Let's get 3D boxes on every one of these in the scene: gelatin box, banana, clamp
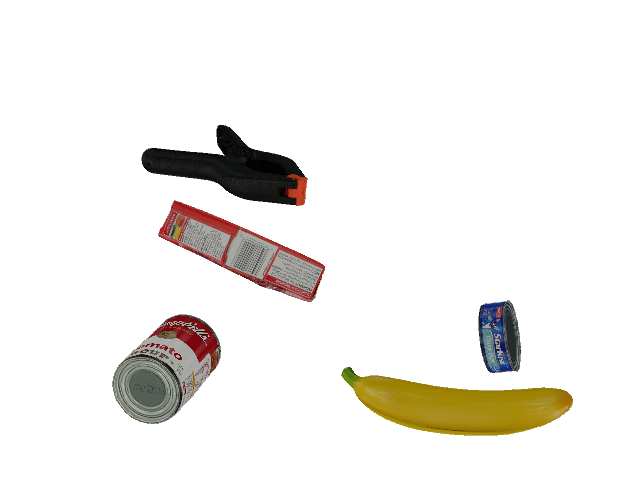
[{"bbox_3d":[-0.051,0.008,0.711,0.073,0.030,0.089,22,-2,44],"label":"gelatin box"},{"bbox_3d":[0.115,0.133,0.886,0.198,0.037,0.069,8,32,2],"label":"banana"},{"bbox_3d":[-0.090,-0.071,1.050,0.120,0.039,0.172,-25,36,-35],"label":"clamp"}]

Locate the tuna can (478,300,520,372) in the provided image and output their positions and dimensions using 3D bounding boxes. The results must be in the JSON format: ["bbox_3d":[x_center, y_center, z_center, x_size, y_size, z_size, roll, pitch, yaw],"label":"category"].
[{"bbox_3d":[0.217,0.117,1.289,0.034,0.086,0.086,-8,-3,20],"label":"tuna can"}]

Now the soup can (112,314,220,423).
[{"bbox_3d":[-0.141,0.118,0.985,0.068,0.068,0.102,0,17,16],"label":"soup can"}]
